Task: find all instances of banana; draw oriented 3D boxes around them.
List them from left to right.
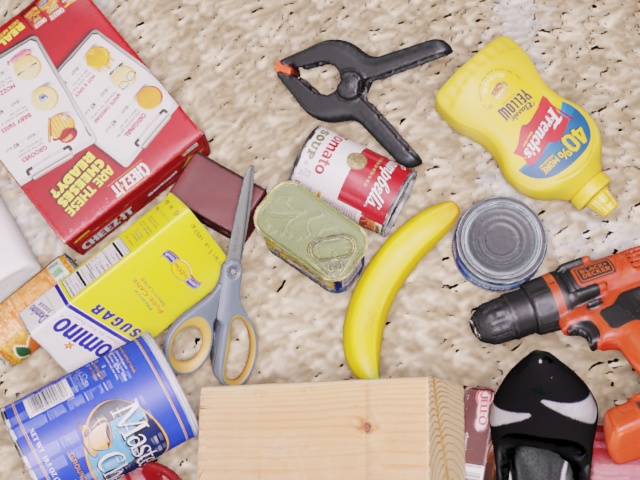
[{"bbox_3d":[0.066,0.048,0.976,0.070,0.037,0.197,17,76,17],"label":"banana"}]

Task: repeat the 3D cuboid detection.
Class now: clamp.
[{"bbox_3d":[0.037,-0.135,1.014,0.172,0.039,0.120,8,88,24],"label":"clamp"}]

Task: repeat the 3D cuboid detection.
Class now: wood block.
[{"bbox_3d":[0.009,0.167,0.890,0.206,0.090,0.091,-6,74,25],"label":"wood block"}]

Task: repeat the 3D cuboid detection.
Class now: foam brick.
[{"bbox_3d":[-0.094,-0.037,1.001,0.078,0.053,0.051,29,79,10],"label":"foam brick"}]

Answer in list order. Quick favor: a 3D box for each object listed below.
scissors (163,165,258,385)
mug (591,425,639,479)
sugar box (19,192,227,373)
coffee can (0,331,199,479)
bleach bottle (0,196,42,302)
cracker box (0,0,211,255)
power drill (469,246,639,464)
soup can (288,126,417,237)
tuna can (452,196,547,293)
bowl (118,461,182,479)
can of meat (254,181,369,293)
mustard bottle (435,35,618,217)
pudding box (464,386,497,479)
[{"bbox_3d":[-0.097,0.037,0.955,0.096,0.016,0.202,-7,101,-22],"label":"scissors"},{"bbox_3d":[0.263,0.211,0.909,0.081,0.093,0.117,1,101,8],"label":"mug"},{"bbox_3d":[-0.171,0.047,0.962,0.176,0.093,0.048,-41,40,-8],"label":"sugar box"},{"bbox_3d":[-0.188,0.156,0.920,0.140,0.103,0.103,-28,76,-14],"label":"coffee can"},{"bbox_3d":[-0.368,-0.047,1.013,0.102,0.068,0.251,-34,75,-7],"label":"bleach bottle"},{"bbox_3d":[-0.233,-0.119,1.019,0.164,0.072,0.214,-39,79,-5],"label":"cracker box"},{"bbox_3d":[0.240,0.095,0.910,0.184,0.057,0.188,-20,47,-1],"label":"power drill"},{"bbox_3d":[0.030,-0.055,0.991,0.102,0.068,0.068,27,79,10],"label":"soup can"},{"bbox_3d":[0.166,0.003,0.986,0.086,0.034,0.086,-1,76,3],"label":"tuna can"},{"bbox_3d":[-0.178,0.265,0.907,0.162,0.055,0.162,-11,36,8],"label":"bowl"},{"bbox_3d":[-0.006,0.001,0.970,0.102,0.084,0.057,35,80,10],"label":"can of meat"},{"bbox_3d":[0.203,-0.094,0.996,0.096,0.058,0.192,-42,78,-6],"label":"mustard bottle"},{"bbox_3d":[0.155,0.189,0.914,0.039,0.089,0.113,1,74,47],"label":"pudding box"}]
